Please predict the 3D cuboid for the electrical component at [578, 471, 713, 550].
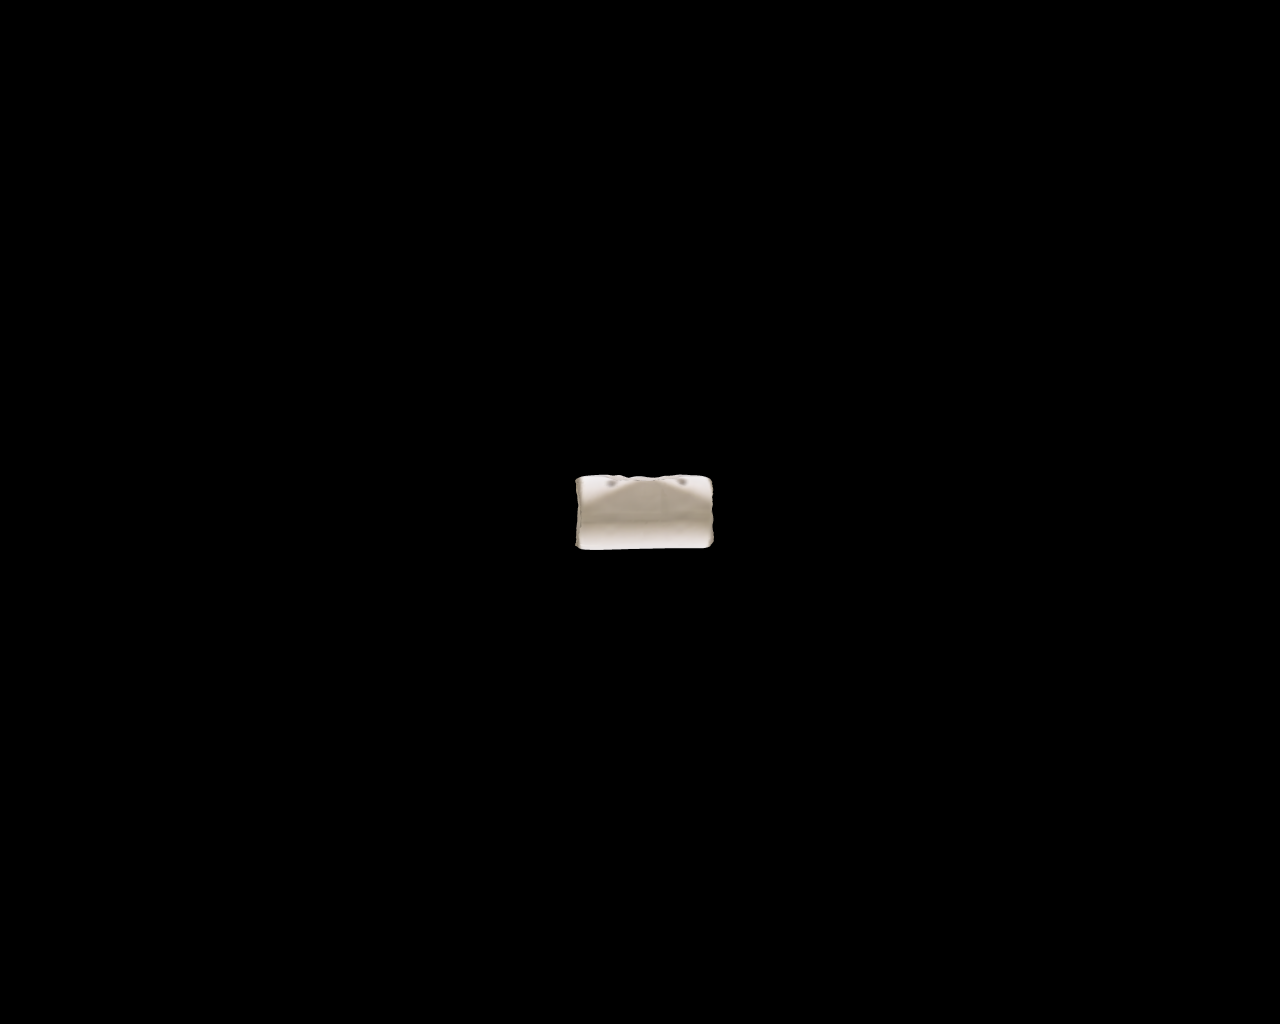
[{"bbox_3d":[0.001,-0.003,0.650,0.077,0.044,0.079,-1,8,-5],"label":"electrical component"}]
